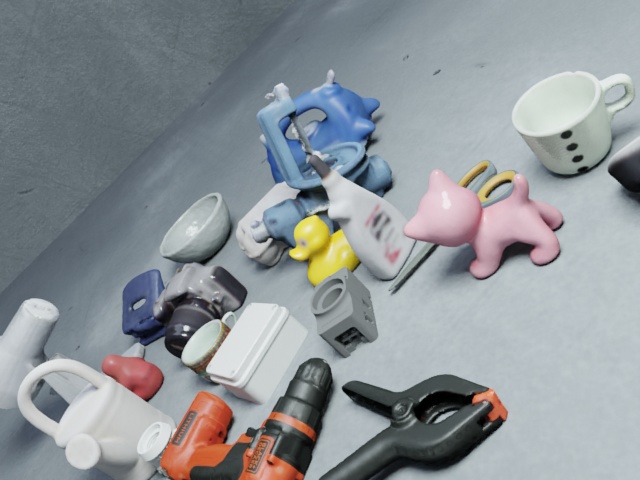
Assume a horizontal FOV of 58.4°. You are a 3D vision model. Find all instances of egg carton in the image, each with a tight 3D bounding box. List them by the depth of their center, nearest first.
[{"bbox_3d":[-0.068,-0.031,0.933,0.150,0.069,0.107,-47,26,-5],"label":"egg carton"}]

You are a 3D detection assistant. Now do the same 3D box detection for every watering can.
[{"bbox_3d":[-0.284,0.225,0.723,0.172,0.194,0.101,-1,49,54],"label":"watering can"}]

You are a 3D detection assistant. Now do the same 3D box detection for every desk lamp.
[{"bbox_3d":[-0.444,0.206,0.956,0.203,0.214,0.117,-41,27,7],"label":"desk lamp"}]

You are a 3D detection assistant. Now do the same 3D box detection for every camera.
[{"bbox_3d":[-0.205,0.113,0.882,0.143,0.101,0.137,-26,31,32],"label":"camera"}]

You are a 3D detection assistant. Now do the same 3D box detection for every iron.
[{"bbox_3d":[-0.024,-0.189,1.020,0.257,0.142,0.118,-27,31,31],"label":"iron"}]

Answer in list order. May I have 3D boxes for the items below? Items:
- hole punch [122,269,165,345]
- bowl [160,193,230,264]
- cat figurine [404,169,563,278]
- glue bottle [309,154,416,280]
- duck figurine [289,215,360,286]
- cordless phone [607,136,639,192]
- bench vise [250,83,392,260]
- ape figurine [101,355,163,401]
[{"bbox_3d":[-0.308,0.120,1.028,0.108,0.091,0.101,-29,30,28],"label":"hole punch"},{"bbox_3d":[-0.232,-0.011,1.130,0.167,0.075,0.167,-33,28,21],"label":"bowl"},{"bbox_3d":[0.152,-0.024,0.557,0.127,0.118,0.067,-22,34,37],"label":"cat figurine"},{"bbox_3d":[0.043,-0.034,0.662,0.037,0.173,0.078,-8,43,50],"label":"glue bottle"},{"bbox_3d":[0.007,0.003,0.759,0.104,0.086,0.077,-42,26,3],"label":"duck figurine"},{"bbox_3d":[0.281,-0.128,0.450,0.147,0.185,0.094,-39,27,11],"label":"cordless phone"},{"bbox_3d":[-0.026,-0.088,0.787,0.207,0.220,0.121,-51,27,-14],"label":"bench vise"},{"bbox_3d":[-0.295,0.207,0.881,0.076,0.092,0.078,-22,34,37],"label":"ape figurine"}]
